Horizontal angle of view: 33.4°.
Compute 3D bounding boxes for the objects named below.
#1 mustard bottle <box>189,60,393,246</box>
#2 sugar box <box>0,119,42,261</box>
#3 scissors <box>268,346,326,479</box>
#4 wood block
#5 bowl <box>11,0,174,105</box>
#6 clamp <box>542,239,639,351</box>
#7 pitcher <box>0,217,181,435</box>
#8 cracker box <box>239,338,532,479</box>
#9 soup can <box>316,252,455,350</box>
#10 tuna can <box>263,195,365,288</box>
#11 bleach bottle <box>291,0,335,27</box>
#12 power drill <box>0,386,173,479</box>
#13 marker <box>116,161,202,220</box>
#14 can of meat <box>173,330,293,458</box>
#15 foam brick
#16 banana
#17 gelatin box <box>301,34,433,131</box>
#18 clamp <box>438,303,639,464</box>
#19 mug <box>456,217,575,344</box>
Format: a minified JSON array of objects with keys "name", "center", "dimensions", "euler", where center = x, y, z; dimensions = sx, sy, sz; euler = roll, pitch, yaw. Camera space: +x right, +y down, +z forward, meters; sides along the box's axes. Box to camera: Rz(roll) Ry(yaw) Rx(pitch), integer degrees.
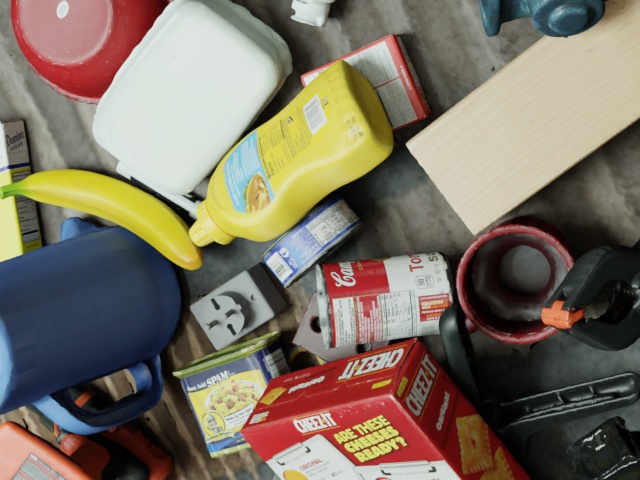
[{"name":"mustard bottle","center":[-0.033,-0.054,0.857],"dimensions":[0.192,0.058,0.096],"euler":[-36,48,22]},{"name":"sugar box","center":[-0.312,-0.020,0.995],"dimensions":[0.093,0.048,0.176],"euler":[-6,100,17]},{"name":"scissors","center":[-0.031,0.170,0.966],"dimensions":[0.096,0.016,0.202],"euler":[47,109,5]},{"name":"wood block","center":[0.178,-0.104,0.813],"dimensions":[0.206,0.090,0.091],"euler":[-38,89,19]},{"name":"bowl","center":[-0.209,-0.197,0.926],"dimensions":[0.162,0.055,0.162],"euler":[3,101,16]},{"name":"clamp","center":[0.238,0.027,0.803],"dimensions":[0.039,0.171,0.120],"euler":[-9,87,57]},{"name":"pitcher","center":[-0.223,0.078,0.882],"dimensions":[0.149,0.242,0.145],"euler":[22,106,17]},{"name":"cracker box","center":[0.066,0.188,0.856],"dimensions":[0.164,0.072,0.213],"euler":[-21,116,39]},{"name":"soup can","center":[0.051,0.048,0.848],"dimensions":[0.102,0.068,0.068],"euler":[-6,99,-4]},{"name":"tuna can","center":[-0.006,0.001,0.889],"dimensions":[0.086,0.086,0.034],"euler":[-41,86,19]},{"name":"bleach bottle","center":[0.031,-0.291,0.835],"dimensions":[0.103,0.068,0.251],"euler":[21,108,15]},{"name":"power drill","center":[-0.226,0.175,0.934],"dimensions":[0.184,0.187,0.057],"euler":[35,98,4]},{"name":"marker","center":[-0.127,-0.038,0.951],"dimensions":[0.121,0.020,0.020],"euler":[32,107,8]},{"name":"can of meat","center":[-0.067,0.136,0.936],"dimensions":[0.102,0.057,0.084],"euler":[-21,91,27]},{"name":"foam brick","center":[0.024,0.077,0.912],"dimensions":[0.078,0.051,0.053],"euler":[26,106,10]},{"name":"banana","center":[-0.183,-0.024,0.946],"dimensions":[0.198,0.069,0.037],"euler":[18,137,12]},{"name":"gelatin box","center":[0.038,-0.119,0.882],"dimensions":[0.089,0.030,0.073],"euler":[-22,94,20]},{"name":"clamp","center":[0.147,0.143,0.857],"dimensions":[0.164,0.036,0.210],"euler":[17,134,-1]},{"name":"mug","center":[0.152,0.035,0.851],"dimensions":[0.093,0.081,0.117],"euler":[44,109,4]}]
